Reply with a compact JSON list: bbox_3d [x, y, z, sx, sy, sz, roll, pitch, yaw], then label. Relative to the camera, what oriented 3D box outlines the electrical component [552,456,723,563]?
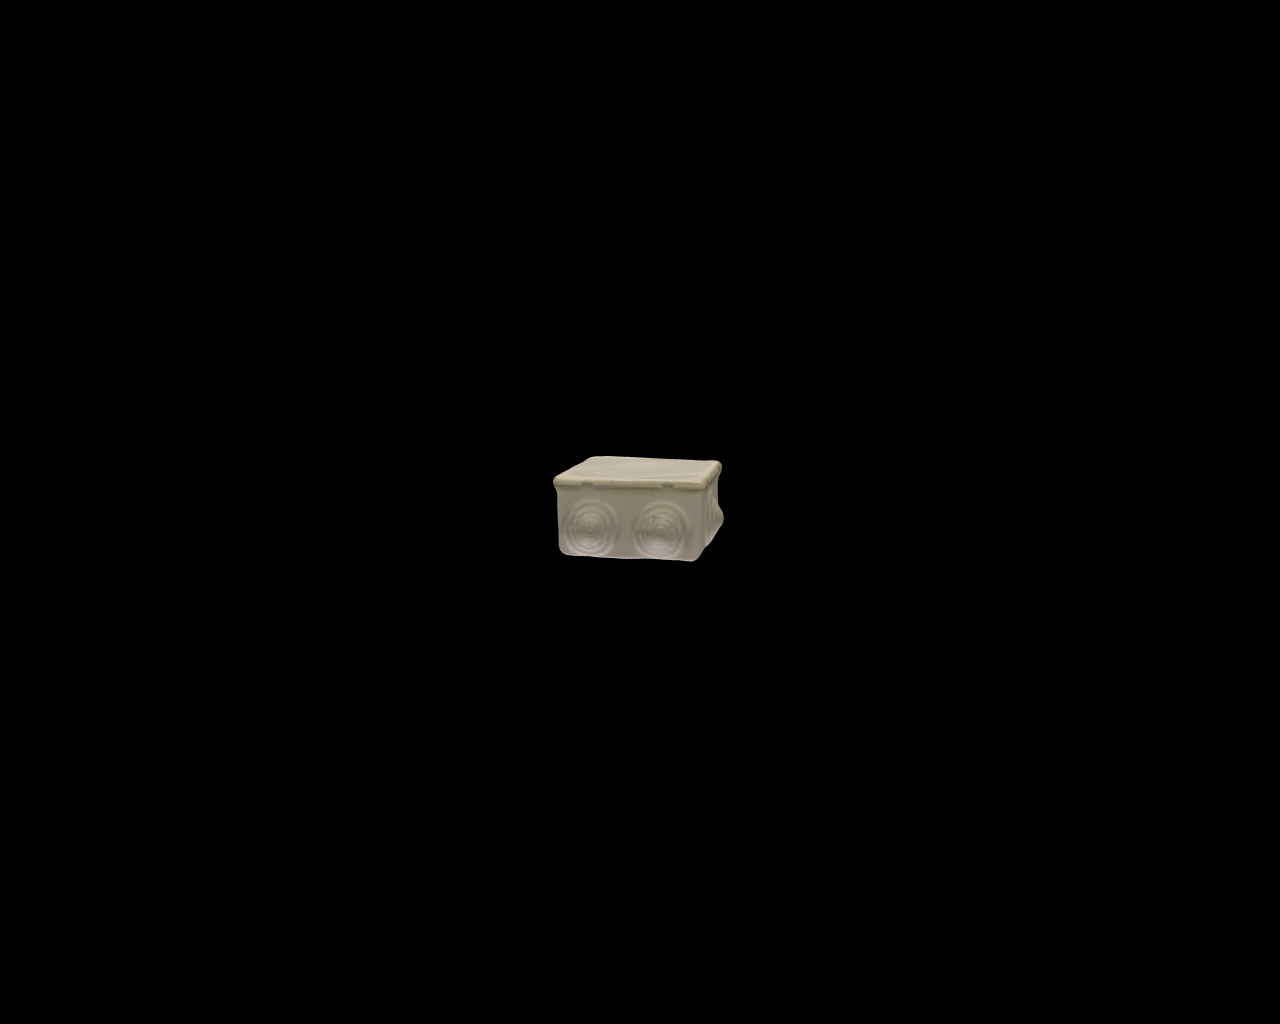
[{"bbox_3d":[0.001,-0.003,0.650,0.100,0.048,0.100,2,12,12],"label":"electrical component"}]
